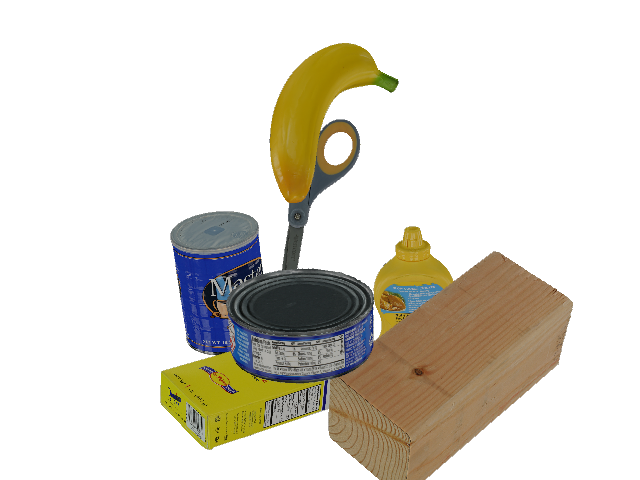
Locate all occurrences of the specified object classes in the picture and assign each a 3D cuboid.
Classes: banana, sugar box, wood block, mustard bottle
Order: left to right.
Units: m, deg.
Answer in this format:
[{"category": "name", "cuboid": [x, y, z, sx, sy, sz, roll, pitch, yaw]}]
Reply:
[{"category": "sugar box", "cuboid": [-0.058, 0.142, 1.050, 0.175, 0.048, 0.093, -16, 32, -32]}, {"category": "banana", "cuboid": [0.002, -0.103, 0.815, 0.037, 0.069, 0.197, -51, 1, 45]}, {"category": "mustard bottle", "cuboid": [0.112, 0.075, 1.275, 0.096, 0.192, 0.058, -1, 23, 5]}, {"category": "wood block", "cuboid": [0.111, 0.109, 0.912, 0.205, 0.090, 0.091, -33, 53, -30]}]

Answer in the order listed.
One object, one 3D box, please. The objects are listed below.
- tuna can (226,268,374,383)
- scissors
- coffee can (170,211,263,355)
[{"category": "tuna can", "cuboid": [-0.011, 0.049, 0.622, 0.086, 0.034, 0.086, -2, 22, 1]}, {"category": "scissors", "cuboid": [-0.003, -0.032, 1.024, 0.096, 0.202, 0.016, -7, -3, 4]}, {"category": "coffee can", "cuboid": [-0.117, 0.050, 1.262, 0.103, 0.140, 0.103, -4, 26, 2]}]
